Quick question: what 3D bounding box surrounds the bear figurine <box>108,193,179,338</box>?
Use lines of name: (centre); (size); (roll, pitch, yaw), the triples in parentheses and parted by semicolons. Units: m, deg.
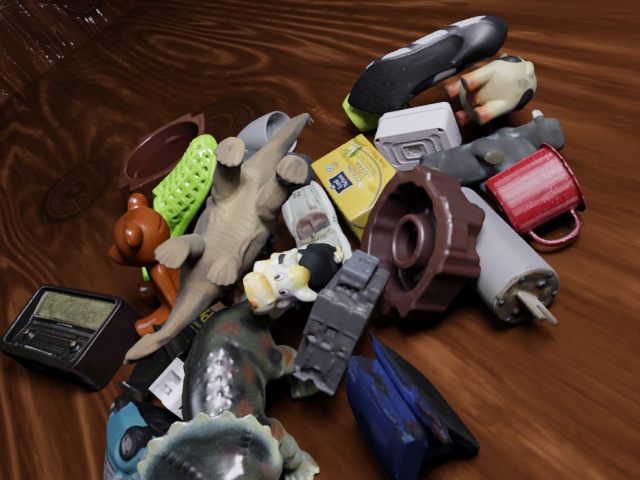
bear figurine: (-0.251, 0.041, 0.778); (0.132, 0.195, 0.120); (-27, 43, 8)

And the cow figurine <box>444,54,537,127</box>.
cow figurine: (0.249, -0.215, 0.761); (0.127, 0.085, 0.195); (-22, 8, 6)

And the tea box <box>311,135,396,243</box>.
tea box: (0.064, -0.075, 0.793); (0.098, 0.068, 0.170); (-32, 41, 0)

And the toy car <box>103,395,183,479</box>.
toy car: (-0.200, 0.251, 0.611); (0.162, 0.109, 0.103); (16, 76, 51)

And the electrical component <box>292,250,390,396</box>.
electrical component: (0.027, 0.081, 0.584); (0.058, 0.134, 0.115); (23, 21, 8)

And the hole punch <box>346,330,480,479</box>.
hole punch: (0.073, 0.169, 0.512); (0.092, 0.115, 0.142); (-39, 39, 5)

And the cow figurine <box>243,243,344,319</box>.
cow figurine: (-0.022, 0.042, 0.613); (0.098, 0.068, 0.167); (-21, 2, 13)

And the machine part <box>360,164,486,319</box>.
machine part: (0.113, 0.004, 0.625); (0.179, 0.056, 0.179); (-34, 51, 56)

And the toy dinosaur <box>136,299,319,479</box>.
toy dinosaur: (-0.087, 0.153, 0.565); (0.131, 0.192, 0.405); (-21, 43, 11)

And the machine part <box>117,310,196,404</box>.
machine part: (-0.214, 0.162, 0.719); (0.139, 0.039, 0.084); (-51, 57, 10)

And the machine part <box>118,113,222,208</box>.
machine part: (-0.298, -0.154, 1.090); (0.201, 0.087, 0.202); (-24, 39, 9)

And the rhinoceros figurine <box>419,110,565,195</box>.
rhinoceros figurine: (0.228, -0.107, 0.722); (0.190, 0.073, 0.112); (-17, 28, 24)

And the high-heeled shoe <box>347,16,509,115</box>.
high-heeled shoe: (0.158, -0.271, 0.821); (0.249, 0.086, 0.145); (-3, 35, 48)

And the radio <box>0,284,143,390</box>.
radio: (-0.399, 0.150, 0.856); (0.230, 0.073, 0.131); (3, 51, 35)

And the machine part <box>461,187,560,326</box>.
machine part: (0.191, 0.012, 0.618); (0.079, 0.079, 0.243); (-30, 39, 2)

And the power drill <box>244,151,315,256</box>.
power drill: (-0.128, -0.067, 0.889); (0.232, 0.085, 0.207); (-4, 42, 14)

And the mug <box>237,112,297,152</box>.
mug: (-0.112, -0.179, 1.009); (0.107, 0.080, 0.109); (-6, 50, 44)

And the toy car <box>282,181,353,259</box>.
toy car: (-0.002, -0.002, 0.757); (0.073, 0.056, 0.202); (-27, 48, 6)

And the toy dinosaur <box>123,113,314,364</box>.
toy dinosaur: (-0.097, -0.040, 0.682); (0.105, 0.198, 0.471); (32, 60, -1)

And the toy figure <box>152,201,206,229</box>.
toy figure: (-0.238, -0.046, 0.968); (0.155, 0.057, 0.064); (2, 86, 32)
